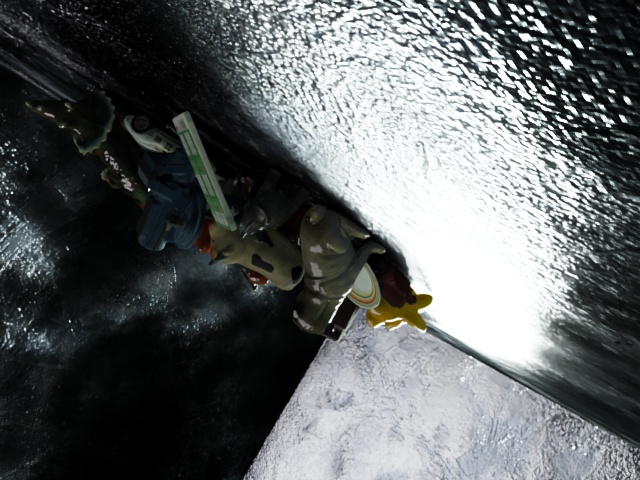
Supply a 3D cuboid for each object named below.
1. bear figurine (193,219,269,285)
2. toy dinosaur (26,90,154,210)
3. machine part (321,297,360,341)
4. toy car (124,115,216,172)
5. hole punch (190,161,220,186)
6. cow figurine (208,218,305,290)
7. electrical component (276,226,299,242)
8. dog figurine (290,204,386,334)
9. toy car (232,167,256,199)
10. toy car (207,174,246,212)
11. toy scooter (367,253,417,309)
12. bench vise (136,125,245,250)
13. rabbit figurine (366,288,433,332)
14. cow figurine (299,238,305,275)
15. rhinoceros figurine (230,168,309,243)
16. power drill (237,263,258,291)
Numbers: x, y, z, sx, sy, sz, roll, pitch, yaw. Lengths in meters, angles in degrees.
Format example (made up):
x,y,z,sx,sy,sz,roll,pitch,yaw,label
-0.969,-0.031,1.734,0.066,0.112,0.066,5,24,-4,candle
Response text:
x,y,z,sx,sy,sz,roll,pitch,yaw,label
-0.196,0.004,1.121,0.196,0.132,0.120,8,136,-9,bear figurine
-0.424,-0.168,1.155,0.192,0.131,0.404,39,167,54,toy dinosaur
0.048,0.126,1.237,0.087,0.201,0.201,29,173,0,machine part
-0.297,-0.183,1.061,0.202,0.056,0.073,31,175,1,toy car
-0.292,-0.155,1.167,0.142,0.092,0.116,35,172,0,hole punch
-0.114,0.020,0.963,0.195,0.127,0.085,36,158,-16,cow figurine
-0.069,-0.014,1.104,0.048,0.074,0.119,5,-152,-5,electrical component
-0.005,0.052,0.875,0.172,0.190,0.121,36,173,-34,dog figurine
-0.109,-0.080,1.000,0.089,0.053,0.202,34,177,4,toy car
-0.184,-0.081,1.182,0.162,0.109,0.103,22,157,4,toy car
0.119,0.082,1.058,0.135,0.075,0.184,40,165,-9,toy scooter
-0.225,-0.074,0.993,0.240,0.223,0.129,14,-170,-40,bench vise
0.161,0.150,1.183,0.163,0.121,0.173,15,179,25,rabbit figurine
-0.008,0.031,1.085,0.098,0.068,0.167,47,151,28,cow figurine
-0.087,-0.047,0.840,0.073,0.112,0.190,30,168,-18,rhinoceros figurine
-0.106,0.045,1.389,0.086,0.207,0.232,58,170,12,power drill
